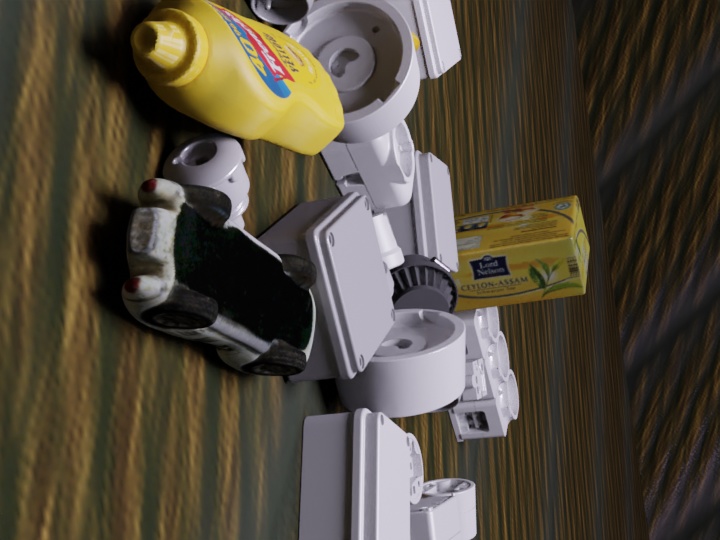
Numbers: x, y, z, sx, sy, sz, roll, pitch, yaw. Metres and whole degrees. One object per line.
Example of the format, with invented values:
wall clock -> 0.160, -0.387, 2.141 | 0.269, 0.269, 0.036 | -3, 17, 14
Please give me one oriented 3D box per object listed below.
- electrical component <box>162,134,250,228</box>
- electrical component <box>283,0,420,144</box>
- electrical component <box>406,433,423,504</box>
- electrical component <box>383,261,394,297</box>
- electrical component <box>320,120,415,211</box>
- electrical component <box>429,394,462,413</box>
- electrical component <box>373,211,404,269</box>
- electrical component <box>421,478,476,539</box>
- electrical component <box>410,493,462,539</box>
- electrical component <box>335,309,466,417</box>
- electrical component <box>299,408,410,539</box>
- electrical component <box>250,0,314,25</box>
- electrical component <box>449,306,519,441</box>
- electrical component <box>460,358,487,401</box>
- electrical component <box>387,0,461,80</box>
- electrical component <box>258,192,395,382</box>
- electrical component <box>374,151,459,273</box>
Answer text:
electrical component -> -0.086, -0.046, 0.639 | 0.062, 0.048, 0.048 | 72, 20, -45
electrical component -> -0.006, -0.148, 0.819 | 0.060, 0.108, 0.108 | 48, 38, -68
electrical component -> 0.020, 0.158, 0.851 | 0.055, 0.047, 0.055 | -8, 90, -71
electrical component -> 0.000, 0.000, 0.864 | 0.045, 0.045, 0.055 | -75, 151, -49
electrical component -> 0.010, -0.097, 0.908 | 0.095, 0.059, 0.053 | 62, 27, -45
electrical component -> 0.065, 0.096, 0.995 | 0.078, 0.058, 0.057 | 55, 30, -53
electrical component -> 0.013, -0.023, 0.920 | 0.040, 0.040, 0.046 | -39, 113, -68
electrical component -> 0.081, 0.222, 0.992 | 0.055, 0.055, 0.047 | -16, 101, -71
electrical component -> 0.045, 0.219, 0.879 | 0.096, 0.062, 0.061 | 8, 75, -71
electrical component -> 0.031, 0.077, 0.833 | 0.108, 0.108, 0.060 | -50, 135, -65
electrical component -> -0.002, 0.163, 0.774 | 0.078, 0.057, 0.113 | 49, 38, -58
electrical component -> -0.063, -0.232, 0.778 | 0.079, 0.044, 0.077 | 51, 36, -57
electrical component -> 0.123, 0.096, 1.153 | 0.089, 0.062, 0.150 | -66, 143, -57
electrical component -> 0.092, 0.110, 1.067 | 0.066, 0.055, 0.048 | -2, 84, -71
electrical component -> 0.060, -0.258, 1.121 | 0.108, 0.056, 0.108 | -51, 130, -65
electrical component -> -0.023, 0.011, 0.775 | 0.108, 0.056, 0.108 | -50, 129, -65
electrical component -> 0.053, -0.049, 1.016 | 0.078, 0.057, 0.113 | 19, 64, -69
